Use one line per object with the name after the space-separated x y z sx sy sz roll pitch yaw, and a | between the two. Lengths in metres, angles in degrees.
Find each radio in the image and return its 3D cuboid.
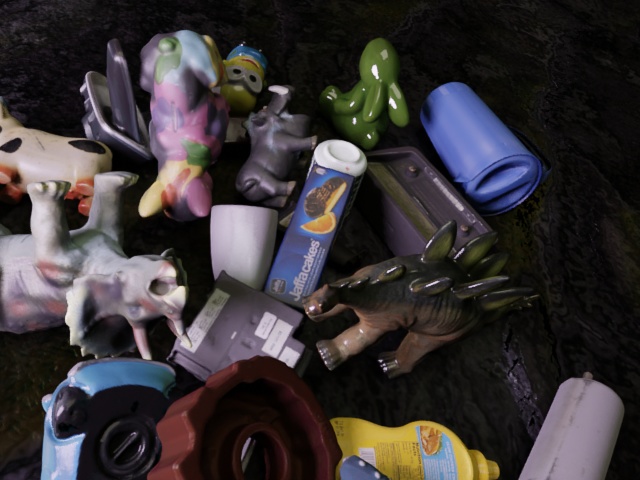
0.151 -0.041 0.815 0.131 0.073 0.230 -16 57 -30 | radio

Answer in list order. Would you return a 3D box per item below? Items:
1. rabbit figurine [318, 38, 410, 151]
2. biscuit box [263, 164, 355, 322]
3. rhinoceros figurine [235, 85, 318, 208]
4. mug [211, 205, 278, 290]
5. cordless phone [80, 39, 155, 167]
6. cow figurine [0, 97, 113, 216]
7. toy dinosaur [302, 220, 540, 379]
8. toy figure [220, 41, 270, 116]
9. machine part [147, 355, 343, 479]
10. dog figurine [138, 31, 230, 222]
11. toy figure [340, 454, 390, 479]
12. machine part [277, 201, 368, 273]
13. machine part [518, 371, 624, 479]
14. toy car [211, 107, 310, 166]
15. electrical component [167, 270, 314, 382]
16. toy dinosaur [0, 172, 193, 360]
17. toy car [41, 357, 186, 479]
0.081 -0.248 0.911 0.121 0.170 0.159 -3 50 -21 | rabbit figurine
-0.013 0.003 0.683 0.063 0.059 0.202 18 64 4 | biscuit box
-0.066 -0.138 0.789 0.112 0.073 0.190 19 70 -6 | rhinoceros figurine
-0.095 0.015 0.667 0.081 0.109 0.107 4 85 7 | mug
-0.281 -0.203 0.730 0.089 0.184 0.147 -12 55 -23 | cordless phone
-0.366 -0.109 0.684 0.195 0.085 0.127 9 53 -9 | cow figurine
0.138 0.075 0.622 0.471 0.198 0.105 14 48 -55 | toy dinosaur
-0.131 -0.275 0.923 0.082 0.089 0.180 2 39 -2 | toy figure
-0.058 0.191 0.458 0.179 0.056 0.179 28 47 -35 | machine part
-0.177 -0.131 0.688 0.109 0.191 0.219 0 57 -2 | dog figurine
0.059 0.263 0.474 0.058 0.064 0.154 -17 93 3 | toy figure
-0.002 -0.002 0.752 0.139 0.039 0.084 31 38 12 | machine part
0.287 0.239 0.609 0.079 0.079 0.243 37 47 14 | machine part
-0.113 -0.163 0.841 0.202 0.053 0.089 -6 72 -26 | toy car
-0.077 0.115 0.577 0.134 0.058 0.115 30 73 8 | electrical component
-0.298 0.033 0.542 0.405 0.192 0.131 -3 10 11 | toy dinosaur
-0.186 0.182 0.468 0.109 0.103 0.161 9 78 -36 | toy car
